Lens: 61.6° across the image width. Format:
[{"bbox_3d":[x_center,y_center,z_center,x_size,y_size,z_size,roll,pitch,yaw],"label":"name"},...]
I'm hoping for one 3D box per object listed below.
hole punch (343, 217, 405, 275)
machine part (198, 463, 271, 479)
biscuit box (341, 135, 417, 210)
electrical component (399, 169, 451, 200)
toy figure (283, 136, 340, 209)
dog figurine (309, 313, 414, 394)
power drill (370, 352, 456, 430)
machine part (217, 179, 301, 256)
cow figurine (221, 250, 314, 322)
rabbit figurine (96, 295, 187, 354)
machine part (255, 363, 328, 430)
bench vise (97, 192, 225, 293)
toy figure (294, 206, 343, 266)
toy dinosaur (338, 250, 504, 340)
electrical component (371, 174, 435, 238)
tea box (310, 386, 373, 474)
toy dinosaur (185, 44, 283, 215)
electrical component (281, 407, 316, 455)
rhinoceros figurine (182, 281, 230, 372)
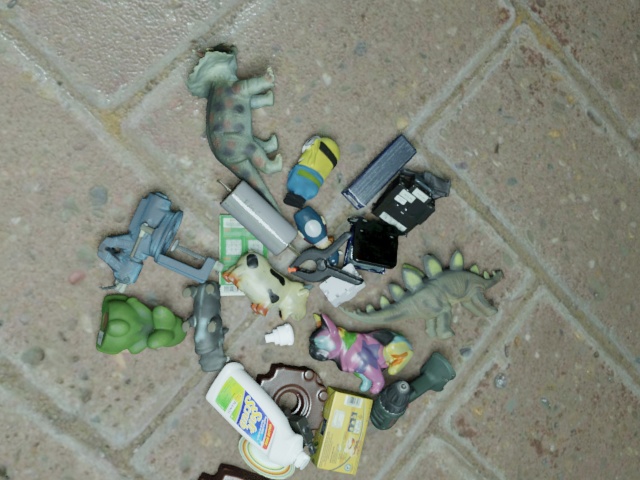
[{"bbox_3d":[0.119,0.017,1.259,0.142,0.092,0.116,12,68,-7],"label":"hole punch"},{"bbox_3d":[-0.184,0.589,1.120,0.201,0.087,0.201,25,79,-12],"label":"machine part"},{"bbox_3d":[0.144,-0.163,1.288,0.063,0.059,0.202,46,76,-7],"label":"biscuit box"},{"bbox_3d":[0.251,-0.136,1.311,0.119,0.075,0.047,13,82,-19],"label":"electrical component"},{"bbox_3d":[-0.019,-0.154,1.229,0.089,0.082,0.180,34,69,-31],"label":"toy figure"},{"bbox_3d":[0.081,0.232,1.217,0.191,0.108,0.219,-43,95,-14],"label":"dog figurine"},{"bbox_3d":[0.209,0.335,1.202,0.207,0.231,0.086,-29,64,-35],"label":"power drill"},{"bbox_3d":[-0.132,-0.048,1.171,0.243,0.079,0.079,44,75,-13],"label":"machine part"},{"bbox_3d":[-0.103,0.104,1.173,0.127,0.085,0.194,-46,103,-15],"label":"cow figurine"},{"bbox_3d":[-0.345,0.170,1.083,0.170,0.159,0.121,11,72,-31],"label":"rabbit figurine"},{"bbox_3d":[-0.070,0.359,1.187,0.179,0.056,0.179,1,86,-15],"label":"machine part"},{"bbox_3d":[-0.320,0.030,1.105,0.241,0.129,0.223,25,79,-7],"label":"bench vise"},{"bbox_3d":[-0.004,-0.003,1.235,0.064,0.058,0.154,-30,97,26],"label":"toy figure"},{"bbox_3d":[0.268,0.137,1.285,0.471,0.105,0.198,-19,84,-26],"label":"toy dinosaur"},{"bbox_3d":[0.205,-0.087,1.267,0.115,0.058,0.134,36,121,-15],"label":"electrical component"},{"bbox_3d":[0.048,0.426,1.210,0.098,0.068,0.169,19,82,-14],"label":"tea box"},{"bbox_3d":[-0.185,-0.247,1.172,0.192,0.131,0.404,-5,92,-5],"label":"toy dinosaur"},{"bbox_3d":[-0.056,0.404,1.128,0.045,0.078,0.102,-26,102,-38],"label":"electrical component"},{"bbox_3d":[-0.237,0.179,1.128,0.073,0.112,0.190,-9,74,4],"label":"rhinoceros figurine"}]
